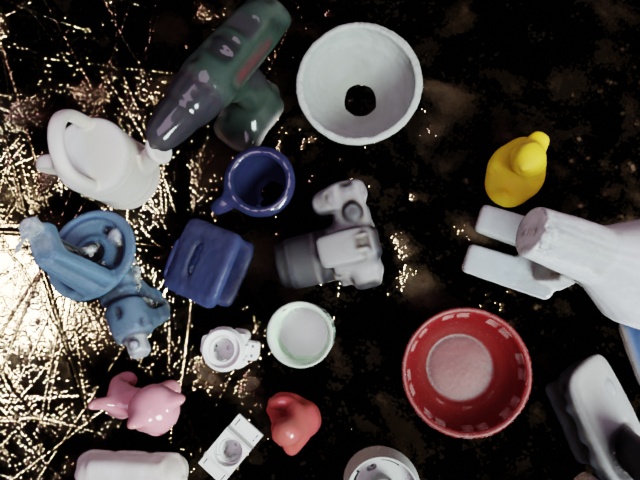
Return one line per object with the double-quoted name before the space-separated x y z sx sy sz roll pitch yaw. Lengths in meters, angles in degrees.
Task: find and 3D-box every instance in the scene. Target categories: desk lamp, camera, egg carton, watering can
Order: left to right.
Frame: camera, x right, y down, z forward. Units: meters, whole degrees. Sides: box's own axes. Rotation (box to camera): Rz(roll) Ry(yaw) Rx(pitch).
"watering can" -0.279 -0.108 0.733 0.173 0.194 0.101 -27 82 1
"egg carton" -0.244 0.327 0.744 0.150 0.069 0.107 0 83 4
"camera" 0.007 0.003 0.747 0.136 0.101 0.143 -14 83 3
"desk lamp" 0.290 0.022 0.668 0.203 0.213 0.118 18 85 6

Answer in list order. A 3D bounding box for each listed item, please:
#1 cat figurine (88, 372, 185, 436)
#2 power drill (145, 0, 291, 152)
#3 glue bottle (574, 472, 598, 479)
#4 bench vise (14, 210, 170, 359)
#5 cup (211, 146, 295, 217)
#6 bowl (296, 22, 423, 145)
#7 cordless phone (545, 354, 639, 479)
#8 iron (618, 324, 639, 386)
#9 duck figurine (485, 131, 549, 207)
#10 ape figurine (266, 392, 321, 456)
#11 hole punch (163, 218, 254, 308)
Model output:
"cat figurine" -0.229 0.213 0.731 0.127 0.118 0.067 5 84 5
"power drill" -0.113 -0.184 0.723 0.075 0.208 0.230 33 87 7
"glue bottle" 0.346 0.321 0.650 0.078 0.173 0.037 42 88 8
"bench vise" -0.264 0.041 0.702 0.207 0.220 0.121 43 88 8
"cup" -0.084 -0.062 0.764 0.118 0.095 0.091 -32 82 0
"bowl" 0.053 -0.202 0.780 0.167 0.075 0.167 0 83 4
"cordless phone" 0.345 0.214 0.656 0.094 0.185 0.147 -27 82 1
"iron" 0.460 0.158 0.676 0.118 0.141 0.258 -17 82 2
"duck figurine" 0.263 -0.095 0.747 0.077 0.086 0.104 32 87 7
"ape figurine" -0.038 0.236 0.728 0.076 0.092 0.078 0 83 4
"hole punch" -0.154 0.032 0.760 0.101 0.091 0.109 21 85 6
